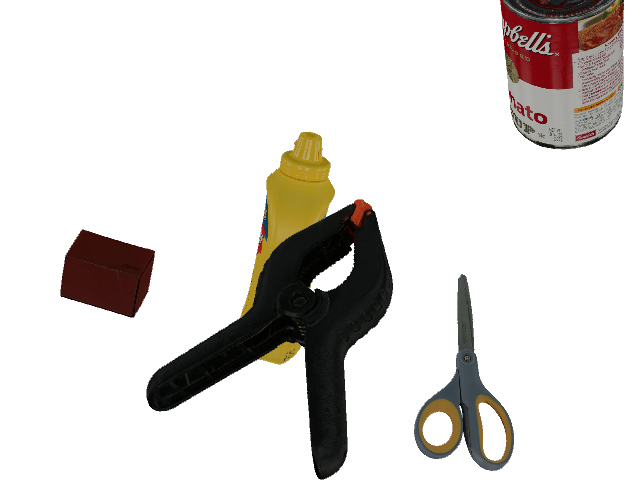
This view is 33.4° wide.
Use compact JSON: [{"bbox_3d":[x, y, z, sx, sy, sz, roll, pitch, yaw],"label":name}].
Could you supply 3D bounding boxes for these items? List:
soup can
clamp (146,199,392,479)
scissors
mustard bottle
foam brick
[{"bbox_3d":[0.140,-0.111,0.614,0.068,0.068,0.102,0,-38,15],"label":"soup can"},{"bbox_3d":[-0.003,0.051,0.596,0.120,0.171,0.039,29,-25,24],"label":"clamp"},{"bbox_3d":[0.118,0.120,0.979,0.096,0.202,0.016,-9,-35,-9],"label":"scissors"},{"bbox_3d":[-0.026,0.001,0.900,0.058,0.192,0.096,13,22,2],"label":"mustard bottle"},{"bbox_3d":[-0.210,0.033,1.052,0.078,0.051,0.053,17,32,1],"label":"foam brick"}]
